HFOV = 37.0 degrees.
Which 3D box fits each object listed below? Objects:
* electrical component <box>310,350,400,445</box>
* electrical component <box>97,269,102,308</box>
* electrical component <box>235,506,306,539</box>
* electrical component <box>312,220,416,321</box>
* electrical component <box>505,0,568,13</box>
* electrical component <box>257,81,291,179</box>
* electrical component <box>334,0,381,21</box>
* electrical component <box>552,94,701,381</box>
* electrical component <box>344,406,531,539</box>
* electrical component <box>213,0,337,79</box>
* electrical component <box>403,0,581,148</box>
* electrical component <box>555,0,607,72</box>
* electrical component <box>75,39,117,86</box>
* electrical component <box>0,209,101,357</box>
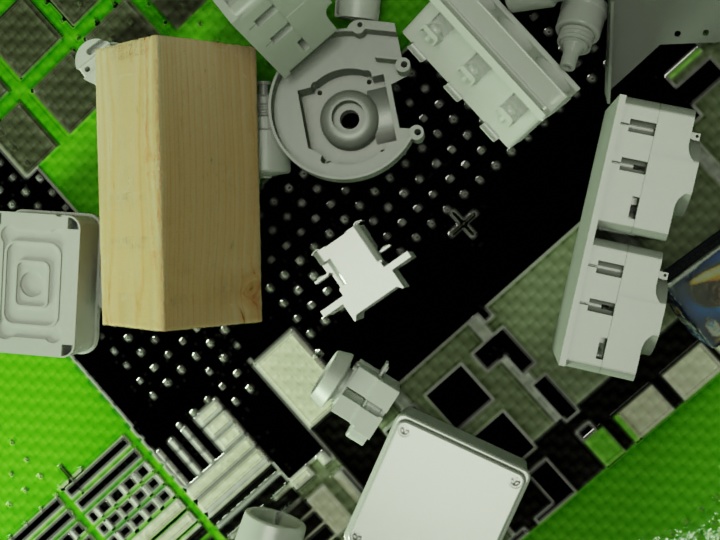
[{"bbox_3d":[-0.004,0.094,0.831,0.055,0.048,0.066,32,96,-2],"label":"electrical component"},{"bbox_3d":[-0.184,0.002,0.853,0.043,0.043,0.062,6,92,7],"label":"electrical component"},{"bbox_3d":[-0.072,0.216,0.841,0.055,0.055,0.047,16,91,7],"label":"electrical component"},{"bbox_3d":[0.000,0.000,0.828,0.081,0.042,0.063,-35,86,7],"label":"electrical component"},{"bbox_3d":[0.139,-0.211,0.782,0.078,0.040,0.040,-3,92,24],"label":"electrical component"},{"bbox_3d":[-0.074,-0.107,0.834,0.040,0.040,0.078,-1,92,8],"label":"electrical component"},{"bbox_3d":[0.000,-0.215,0.821,0.040,0.040,0.046,7,98,7],"label":"electrical component"},{"bbox_3d":[0.190,-0.022,0.770,0.060,0.105,0.186,12,94,7],"label":"electrical component"},{"bbox_3d":[0.059,0.176,0.820,0.109,0.056,0.108,24,95,6],"label":"electrical component"},{"bbox_3d":[-0.088,-0.226,0.783,0.062,0.089,0.150,-40,65,6],"label":"electrical component"},{"bbox_3d":[0.095,-0.155,0.797,0.121,0.079,0.063,48,119,3],"label":"electrical component"},{"bbox_3d":[0.161,-0.176,0.796,0.035,0.035,0.061,17,73,7],"label":"electrical component"},{"bbox_3d":[-0.199,-0.161,0.846,0.040,0.046,0.040,0,92,8],"label":"electrical component"},{"bbox_3d":[-0.249,0.010,0.854,0.078,0.057,0.113,4,93,7],"label":"electrical component"}]
